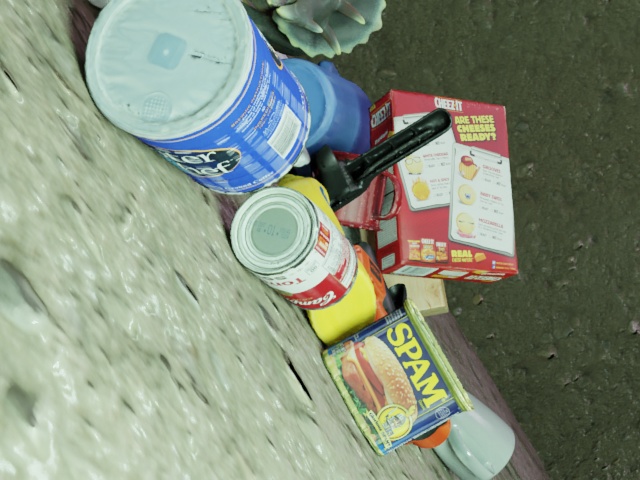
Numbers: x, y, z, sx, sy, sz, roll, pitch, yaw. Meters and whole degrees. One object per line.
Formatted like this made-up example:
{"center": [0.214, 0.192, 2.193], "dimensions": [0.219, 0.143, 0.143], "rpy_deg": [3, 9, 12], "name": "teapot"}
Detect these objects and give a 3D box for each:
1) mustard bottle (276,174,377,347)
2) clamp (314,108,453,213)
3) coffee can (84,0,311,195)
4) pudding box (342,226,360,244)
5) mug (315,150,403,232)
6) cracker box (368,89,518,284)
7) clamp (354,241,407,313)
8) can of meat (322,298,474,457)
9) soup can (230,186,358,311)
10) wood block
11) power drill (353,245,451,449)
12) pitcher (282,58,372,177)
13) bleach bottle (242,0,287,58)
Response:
{"center": [-0.006, 0.001, 0.938], "dimensions": [0.192, 0.058, 0.096], "rpy_deg": [-115, -172, -50], "name": "mustard bottle"}
{"center": [0.018, -0.061, 1.070], "dimensions": [0.164, 0.210, 0.036], "rpy_deg": [-18, 77, -41], "name": "clamp"}
{"center": [-0.072, -0.094, 0.676], "dimensions": [0.103, 0.103, 0.140], "rpy_deg": [62, 7, 17], "name": "coffee can"}
{"center": [0.086, 0.000, 1.422], "dimensions": [0.090, 0.113, 0.039], "rpy_deg": [61, 2, 12], "name": "pudding box"}
{"center": [0.042, -0.055, 1.213], "dimensions": [0.093, 0.117, 0.081], "rpy_deg": [7, 93, -51], "name": "mug"}
{"center": [0.146, -0.060, 1.279], "dimensions": [0.072, 0.164, 0.214], "rpy_deg": [150, -59, -60], "name": "cracker box"}
{"center": [0.072, 0.085, 1.149], "dimensions": [0.120, 0.039, 0.171], "rpy_deg": [45, 25, -40], "name": "clamp"}
{"center": [0.061, 0.111, 0.855], "dimensions": [0.102, 0.084, 0.057], "rpy_deg": [61, 7, 12], "name": "can of meat"}
{"center": [-0.017, 0.008, 0.792], "dimensions": [0.068, 0.068, 0.102], "rpy_deg": [63, 8, 24], "name": "soup can"}
{"center": [0.100, -0.005, 1.353], "dimensions": [0.090, 0.091, 0.206], "rpy_deg": [42, 38, -77], "name": "wood block"}
{"center": [0.057, 0.101, 1.002], "dimensions": [0.188, 0.057, 0.184], "rpy_deg": [66, 5, 26], "name": "power drill"}
{"center": [-0.012, -0.143, 1.322], "dimensions": [0.149, 0.145, 0.242], "rpy_deg": [48, 9, 7], "name": "pitcher"}
{"center": [-0.109, -0.298, 1.500], "dimensions": [0.251, 0.068, 0.102], "rpy_deg": [58, 4, 9], "name": "bleach bottle"}
